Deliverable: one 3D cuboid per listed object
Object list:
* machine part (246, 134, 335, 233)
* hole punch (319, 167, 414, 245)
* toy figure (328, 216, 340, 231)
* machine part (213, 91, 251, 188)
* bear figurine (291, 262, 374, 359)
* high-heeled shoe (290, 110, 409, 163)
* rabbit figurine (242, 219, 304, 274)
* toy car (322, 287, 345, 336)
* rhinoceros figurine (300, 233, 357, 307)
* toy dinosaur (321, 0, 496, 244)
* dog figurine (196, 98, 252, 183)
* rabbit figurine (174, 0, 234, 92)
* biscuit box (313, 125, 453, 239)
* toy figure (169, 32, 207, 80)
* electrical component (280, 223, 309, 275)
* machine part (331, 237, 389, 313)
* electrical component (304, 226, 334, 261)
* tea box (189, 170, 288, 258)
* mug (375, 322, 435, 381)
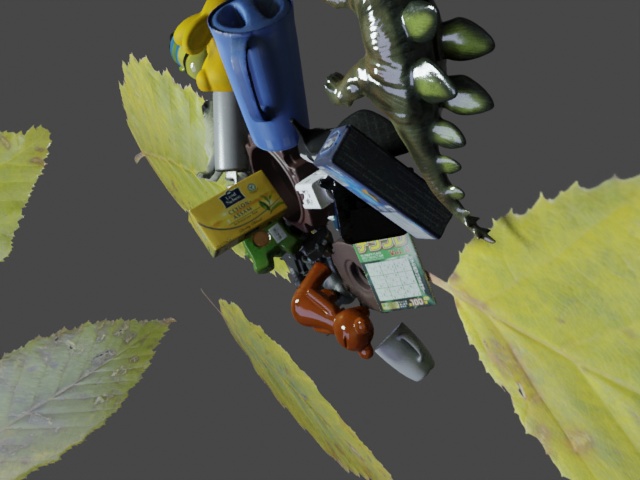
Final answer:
[{"bbox_3d":[-0.057,-0.127,1.077,0.201,0.087,0.201,33,147,47],"label":"machine part"},{"bbox_3d":[0.075,-0.061,0.835,0.092,0.142,0.115,-85,-13,-80],"label":"hole punch"},{"bbox_3d":[0.062,-0.047,0.971,0.064,0.058,0.154,63,164,1],"label":"toy figure"},{"bbox_3d":[-0.185,-0.229,1.131,0.079,0.079,0.243,-178,86,-64],"label":"machine part"},{"bbox_3d":[0.042,0.142,1.075,0.196,0.132,0.120,15,136,34],"label":"bear figurine"},{"bbox_3d":[0.055,-0.141,0.862,0.249,0.086,0.145,22,171,34],"label":"high-heeled shoe"},{"bbox_3d":[-0.125,-0.002,1.196,0.159,0.121,0.170,44,178,8],"label":"rabbit figurine"},{"bbox_3d":[0.008,0.168,1.273,0.089,0.053,0.202,49,-168,-1],"label":"toy car"},{"bbox_3d":[0.011,0.067,1.213,0.190,0.073,0.112,53,159,10],"label":"rhinoceros figurine"},{"bbox_3d":[0.098,-0.199,0.627,0.199,0.105,0.470,18,141,53],"label":"toy dinosaur"},{"bbox_3d":[-0.192,-0.224,1.227,0.121,0.172,0.190,-162,80,-83],"label":"dog figurine"},{"bbox_3d":[-0.175,-0.359,0.960,0.122,0.162,0.173,-129,37,-50],"label":"rabbit figurine"},{"bbox_3d":[0.091,-0.076,0.741,0.202,0.063,0.059,34,168,-21],"label":"biscuit box"},{"bbox_3d":[-0.273,-0.397,1.164,0.180,0.089,0.082,39,159,34],"label":"toy figure"},{"bbox_3d":[-0.069,0.007,1.327,0.115,0.058,0.134,27,144,49],"label":"electrical component"},{"bbox_3d":[0.093,0.063,1.056,0.179,0.056,0.179,44,154,29],"label":"machine part"},{"bbox_3d":[-0.003,-0.002,1.138,0.045,0.078,0.102,46,-154,-36],"label":"electrical component"},{"bbox_3d":[-0.161,-0.051,1.057,0.098,0.170,0.068,54,160,5],"label":"tea box"},{"bbox_3d":[0.180,0.224,1.073,0.107,0.081,0.109,43,149,7],"label":"mug"}]
